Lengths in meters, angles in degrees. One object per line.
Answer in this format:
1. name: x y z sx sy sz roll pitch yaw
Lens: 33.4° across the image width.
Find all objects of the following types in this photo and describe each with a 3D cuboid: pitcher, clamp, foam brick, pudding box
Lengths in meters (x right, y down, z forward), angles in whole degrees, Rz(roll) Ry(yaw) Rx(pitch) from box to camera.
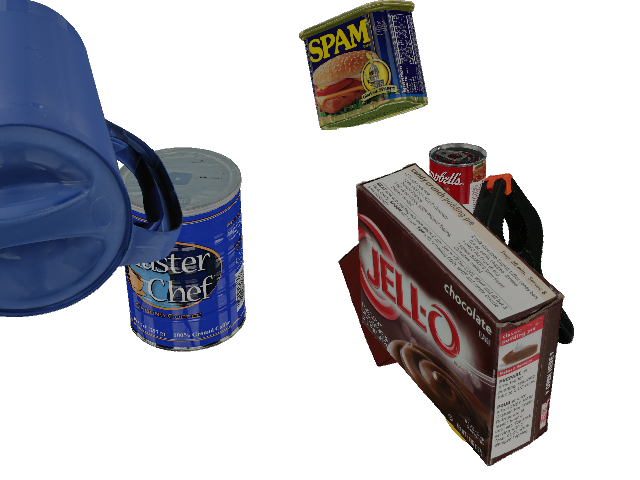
1. pitcher: -0.193 -0.067 0.716 0.145 0.149 0.243 -26 36 2
2. clamp: 0.163 0.030 0.945 0.120 0.171 0.039 -23 7 -40
3. foam brick: 0.055 0.034 0.684 0.052 0.078 0.051 -13 -16 -29
4. pudding box: 0.059 0.031 0.487 0.039 0.090 0.114 -25 44 -21

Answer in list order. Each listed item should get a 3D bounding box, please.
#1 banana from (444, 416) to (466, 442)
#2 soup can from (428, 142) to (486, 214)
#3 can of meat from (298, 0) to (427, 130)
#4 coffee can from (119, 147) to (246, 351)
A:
1. banana: 0.176 0.198 1.281 0.069 0.037 0.198 9 21 -16
2. soup can: 0.164 -0.058 1.278 0.068 0.102 0.068 -2 27 1
3. can of meat: 0.036 -0.143 0.884 0.102 0.084 0.057 -12 -3 44
4. coffee can: -0.115 0.007 0.897 0.103 0.140 0.103 0 33 0
